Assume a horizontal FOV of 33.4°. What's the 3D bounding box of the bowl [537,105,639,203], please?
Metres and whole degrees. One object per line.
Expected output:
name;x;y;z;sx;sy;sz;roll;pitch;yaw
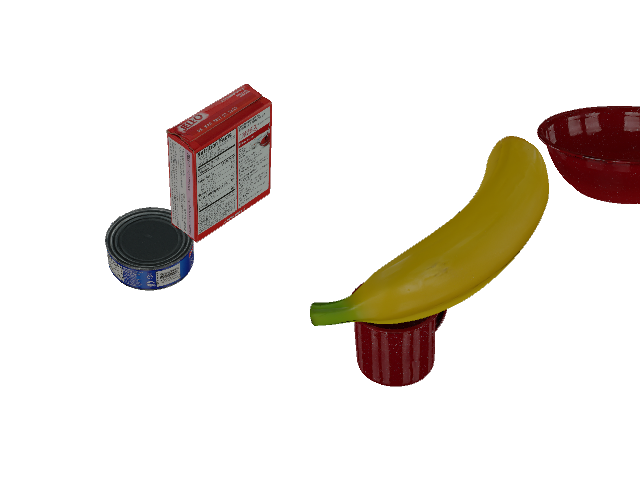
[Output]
bowl;0.281;-0.076;0.982;0.162;0.055;0.162;-3;24;1

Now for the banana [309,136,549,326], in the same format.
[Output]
banana;0.078;-0.009;0.561;0.070;0.037;0.197;19;39;35

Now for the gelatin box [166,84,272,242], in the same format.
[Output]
gelatin box;-0.068;-0.053;0.729;0.030;0.089;0.073;35;54;27

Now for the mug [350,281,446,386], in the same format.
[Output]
mug;0.086;0.090;1.101;0.117;0.081;0.093;-29;42;-31

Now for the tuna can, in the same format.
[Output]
tuna can;-0.167;0.008;1.048;0.086;0.034;0.086;2;45;-2
